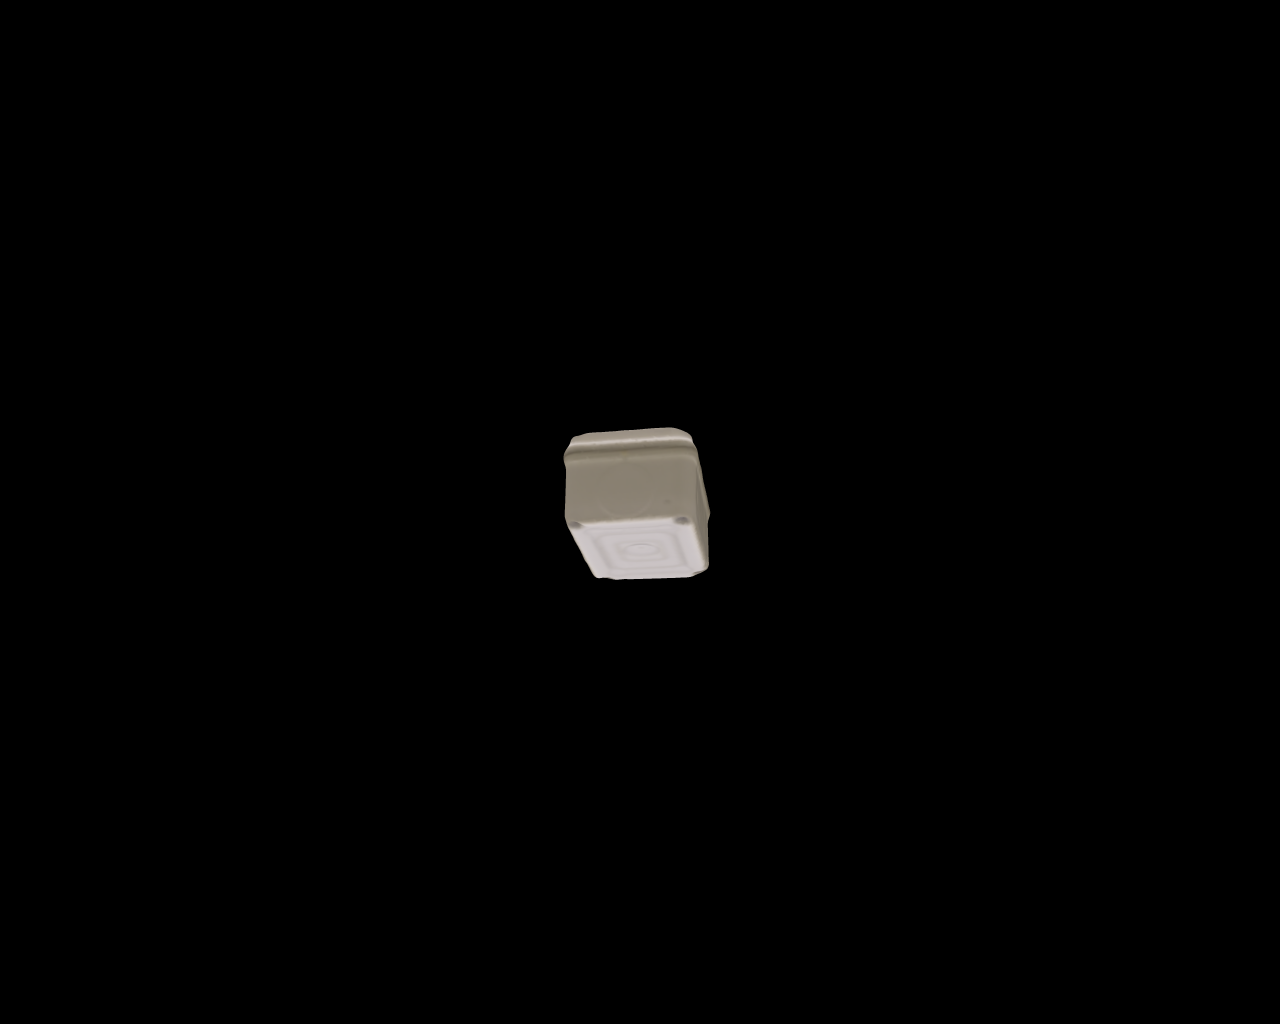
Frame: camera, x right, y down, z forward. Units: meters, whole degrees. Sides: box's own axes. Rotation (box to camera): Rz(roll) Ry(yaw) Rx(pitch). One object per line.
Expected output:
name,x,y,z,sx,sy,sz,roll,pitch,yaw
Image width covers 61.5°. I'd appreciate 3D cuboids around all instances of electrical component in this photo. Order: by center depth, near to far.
electrical component,0.001,-0.003,0.650,0.078,0.057,0.113,-3,-22,7
